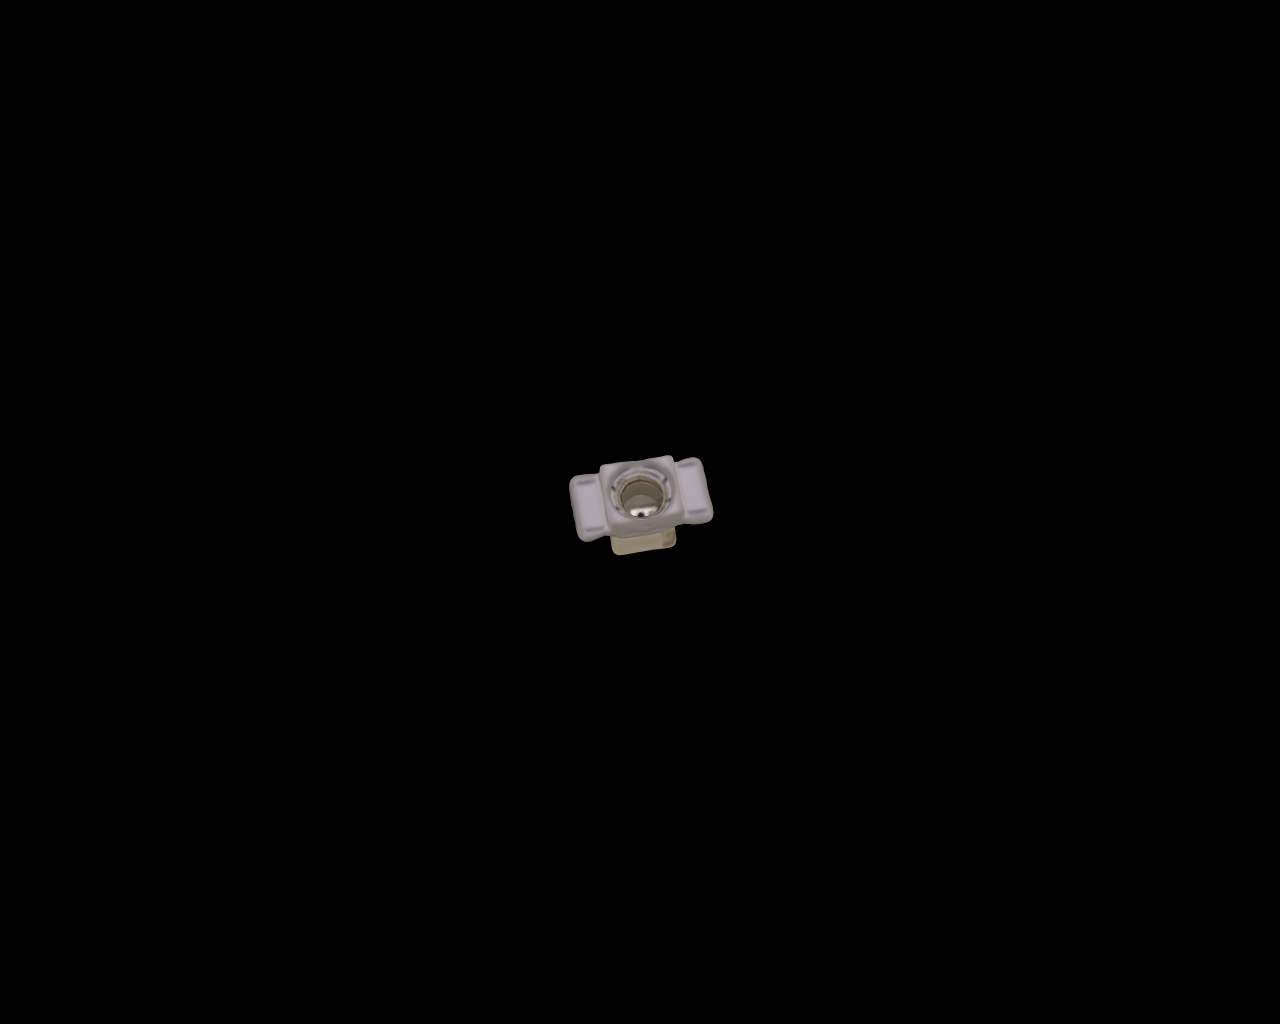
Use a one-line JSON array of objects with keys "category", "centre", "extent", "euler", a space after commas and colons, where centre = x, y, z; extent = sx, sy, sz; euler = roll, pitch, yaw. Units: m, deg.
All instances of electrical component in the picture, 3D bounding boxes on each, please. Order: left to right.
[{"category": "electrical component", "centre": [0.001, -0.003, 0.650], "extent": [0.081, 0.042, 0.063], "euler": [-8, -23, -3]}]
